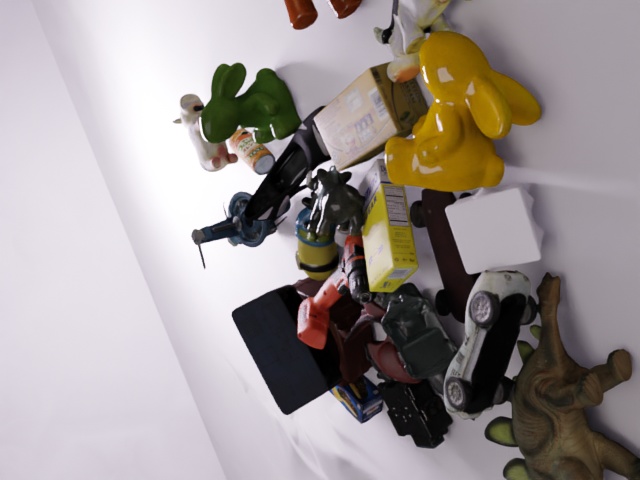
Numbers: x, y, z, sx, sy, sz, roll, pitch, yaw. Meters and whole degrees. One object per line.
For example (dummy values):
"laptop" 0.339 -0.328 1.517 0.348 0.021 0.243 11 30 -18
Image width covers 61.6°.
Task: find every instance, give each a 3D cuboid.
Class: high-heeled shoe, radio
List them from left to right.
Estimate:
"high-heeled shoe" -0.063 -0.129 0.944 0.086 0.145 0.248 51 150 23
"radio" -0.064 0.207 1.046 0.131 0.073 0.229 -34 82 27

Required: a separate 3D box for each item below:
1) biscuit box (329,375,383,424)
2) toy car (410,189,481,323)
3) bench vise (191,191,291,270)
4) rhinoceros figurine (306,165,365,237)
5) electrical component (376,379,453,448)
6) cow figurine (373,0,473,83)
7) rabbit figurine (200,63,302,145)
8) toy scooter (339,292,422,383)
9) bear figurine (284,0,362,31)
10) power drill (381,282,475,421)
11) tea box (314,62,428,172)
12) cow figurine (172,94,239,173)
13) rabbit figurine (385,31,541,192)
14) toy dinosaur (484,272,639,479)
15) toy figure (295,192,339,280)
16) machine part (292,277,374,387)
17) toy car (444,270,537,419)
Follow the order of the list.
"biscuit box" 0.049 0.305 1.172 0.203 0.063 0.059 33 137 44
"toy car" 0.188 0.021 0.738 0.089 0.053 0.202 -9 103 44
"bench vise" -0.180 -0.030 1.137 0.224 0.240 0.128 -15 94 45
"rhinoceros figurine" 0.017 -0.067 0.870 0.190 0.073 0.112 -127 38 -71
"electrical component" 0.173 0.308 0.976 0.134 0.058 0.115 63 153 6
"cow figurine" 0.111 -0.269 0.632 0.098 0.068 0.167 62 148 18
"rabbit figurine" -0.136 -0.235 0.959 0.121 0.170 0.158 19 128 52
"toy scooter" 0.104 0.175 0.941 0.135 0.075 0.184 -35 76 32
"bear figurine" 0.025 -0.368 0.657 0.196 0.120 0.132 -18 99 56
"power drill" 0.165 0.161 0.788 0.232 0.086 0.207 62 -167 20
"tea box" 0.070 -0.173 0.771 0.170 0.068 0.098 -20 94 62
"cow figurine" -0.278 -0.254 1.275 0.127 0.085 0.194 -13 101 54
"rabbit figurine" 0.152 -0.144 0.607 0.163 0.122 0.173 23 128 45
"toy dinosaur" 0.309 0.269 0.683 0.199 0.105 0.470 4 106 66
"toy figure" -0.004 -0.001 1.013 0.089 0.082 0.180 44 142 37
"machine part" 0.020 0.181 1.103 0.201 0.087 0.201 18 128 54
"toy car" 0.204 0.131 0.658 0.056 0.073 0.201 -136 52 -58
